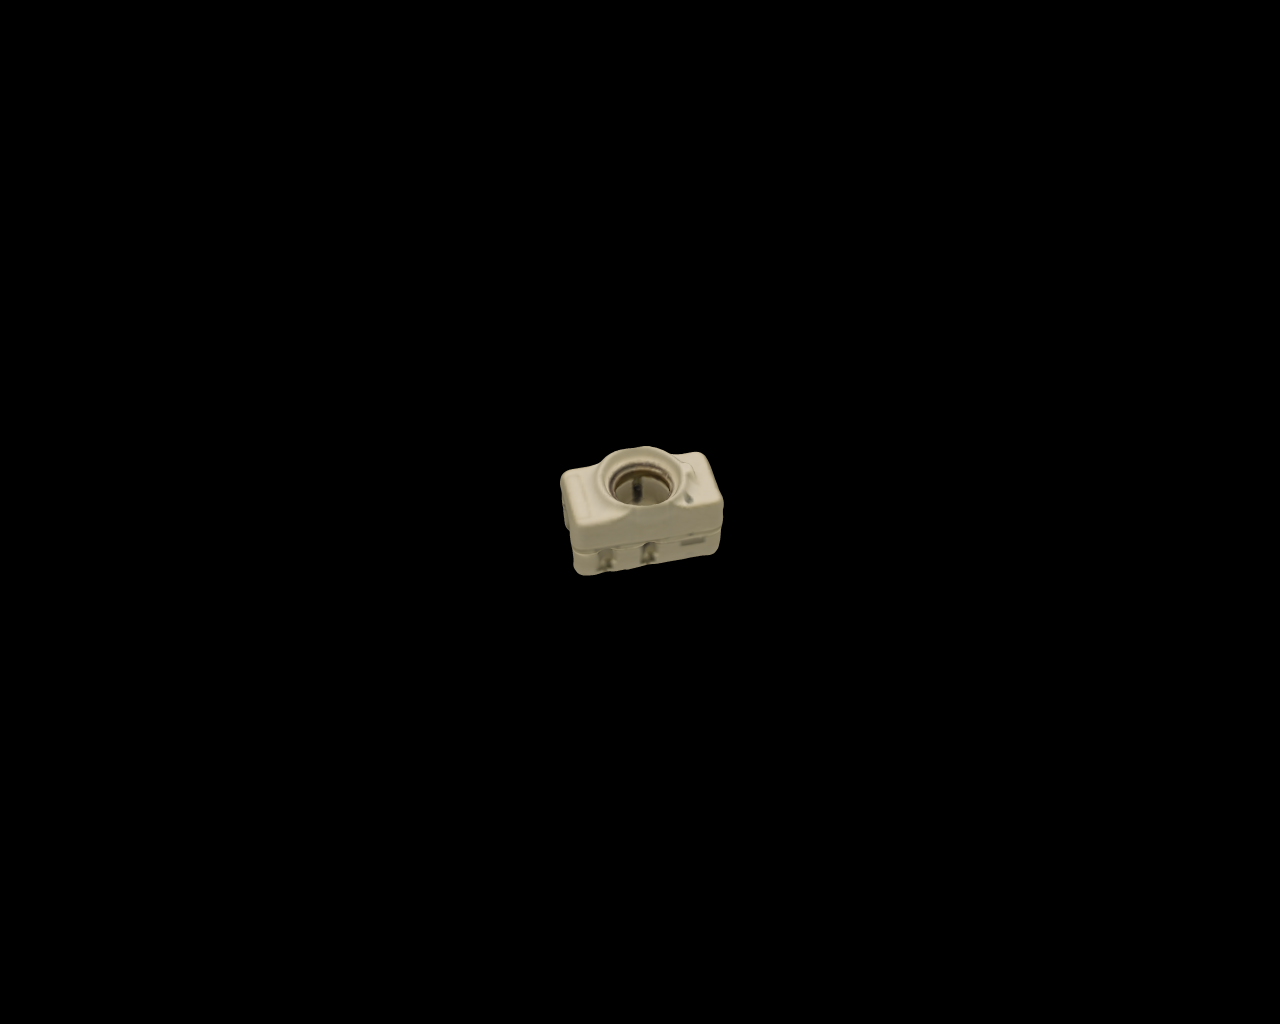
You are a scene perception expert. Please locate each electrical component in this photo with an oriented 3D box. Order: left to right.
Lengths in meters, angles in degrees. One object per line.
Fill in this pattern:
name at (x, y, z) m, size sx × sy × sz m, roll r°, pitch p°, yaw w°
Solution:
electrical component at (0.001, -0.003, 0.650) m, size 0.089 × 0.050 × 0.055 m, roll -9°, pitch -43°, yaw -8°
